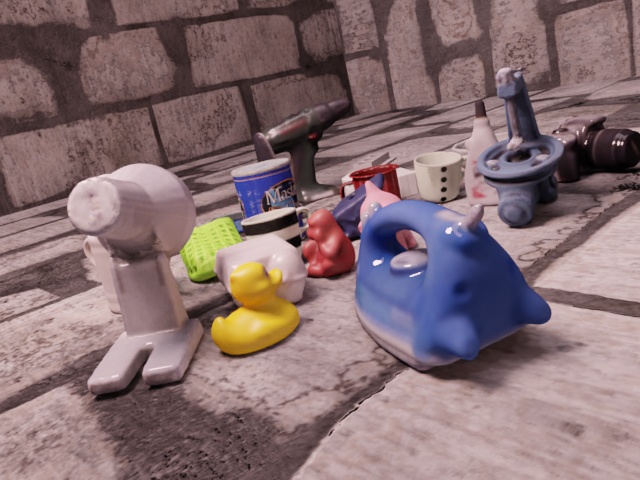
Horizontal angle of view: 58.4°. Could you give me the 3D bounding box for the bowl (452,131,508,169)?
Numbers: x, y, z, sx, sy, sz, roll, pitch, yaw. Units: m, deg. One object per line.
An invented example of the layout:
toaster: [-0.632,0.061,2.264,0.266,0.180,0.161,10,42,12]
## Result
bowl: [0.352,-0.166,1.145,0.167,0.075,0.167,-12,15,3]

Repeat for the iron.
iron: [0.089,0.021,0.558,0.119,0.141,0.257,-19,17,-23]

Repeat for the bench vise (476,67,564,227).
bench vise: [0.292,-0.149,0.857,0.121,0.220,0.207,-8,16,16]

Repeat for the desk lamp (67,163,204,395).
desk lamp: [-0.201,0.025,0.639,0.118,0.214,0.203,-12,15,1]

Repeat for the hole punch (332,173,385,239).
hole punch: [0.067,-0.056,0.948,0.101,0.091,0.109,-10,16,10]

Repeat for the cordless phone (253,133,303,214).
cordless phone: [-0.104,-0.130,1.170,0.094,0.185,0.147,-18,16,-19]

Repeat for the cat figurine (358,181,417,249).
cat figurine: [0.088,-0.028,0.781,0.067,0.118,0.128,-9,16,14]

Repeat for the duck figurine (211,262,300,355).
duck figurine: [-0.076,0.069,0.626,0.105,0.086,0.077,-25,20,-37]

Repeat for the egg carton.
egg carton: [-0.079,0.042,0.753,0.107,0.069,0.150,-17,16,-17]

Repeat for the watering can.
watering can: [-0.276,-0.002,0.832,0.172,0.194,0.101,-11,16,5]

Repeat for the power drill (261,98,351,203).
power drill: [-0.020,-0.200,1.307,0.230,0.208,0.075,-16,16,-12]

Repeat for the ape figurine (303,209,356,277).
ape figurine: [0.007,0.003,0.784,0.076,0.092,0.077,-14,15,-5]

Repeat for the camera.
camera: [0.472,-0.164,0.996,0.143,0.101,0.136,-20,17,-25]

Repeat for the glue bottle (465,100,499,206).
glue bottle: [0.271,-0.142,0.940,0.077,0.173,0.037,-2,19,33]
